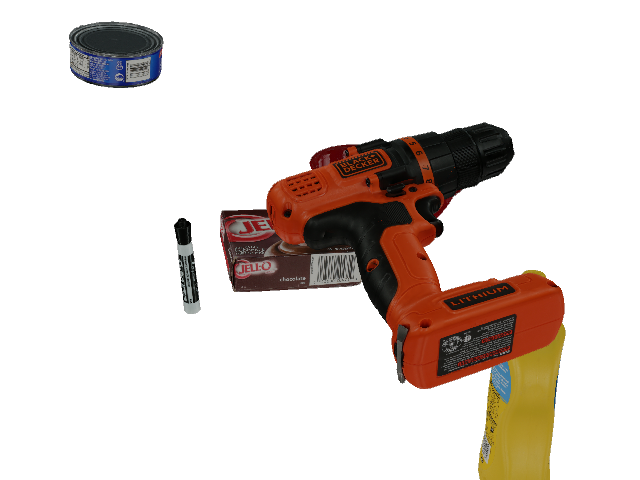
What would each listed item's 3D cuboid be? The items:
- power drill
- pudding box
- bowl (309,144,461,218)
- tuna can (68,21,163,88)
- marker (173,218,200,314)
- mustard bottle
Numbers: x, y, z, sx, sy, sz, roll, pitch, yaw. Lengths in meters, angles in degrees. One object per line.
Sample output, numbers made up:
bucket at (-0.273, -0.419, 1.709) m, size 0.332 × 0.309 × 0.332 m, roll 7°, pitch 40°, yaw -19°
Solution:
power drill at (0.078, -0.001, 0.696) m, size 0.184 × 0.057 × 0.188 m, roll -19°, pitch 44°, yaw -14°
pudding box at (-0.026, 0.006, 0.917) m, size 0.113 × 0.039 × 0.090 m, roll -1°, pitch 28°, yaw -12°
bowl at (0.066, -0.049, 1.113) m, size 0.162 × 0.055 × 0.162 m, roll 6°, pitch 23°, yaw -3°
tuna can at (-0.189, -0.172, 0.990) m, size 0.086 × 0.034 × 0.086 m, roll 5°, pitch 30°, yaw -3°
marker at (-0.150, 0.029, 1.203) m, size 0.020 × 0.121 × 0.020 m, roll -2°, pitch 31°, yaw 1°
mustard bottle at (0.167, 0.117, 0.881) m, size 0.058 × 0.192 × 0.096 m, roll 2°, pitch 18°, yaw 1°
